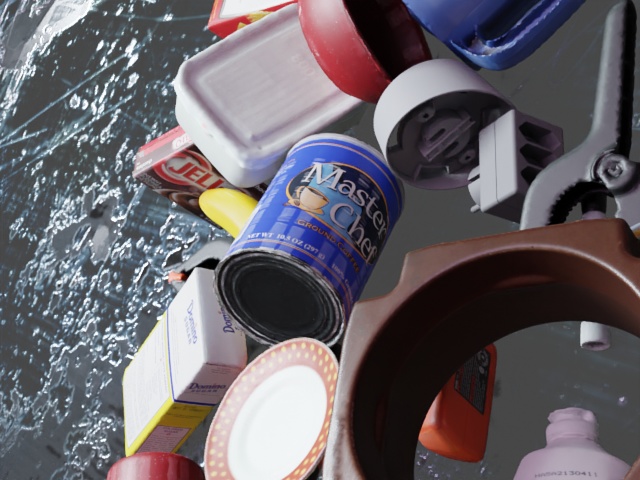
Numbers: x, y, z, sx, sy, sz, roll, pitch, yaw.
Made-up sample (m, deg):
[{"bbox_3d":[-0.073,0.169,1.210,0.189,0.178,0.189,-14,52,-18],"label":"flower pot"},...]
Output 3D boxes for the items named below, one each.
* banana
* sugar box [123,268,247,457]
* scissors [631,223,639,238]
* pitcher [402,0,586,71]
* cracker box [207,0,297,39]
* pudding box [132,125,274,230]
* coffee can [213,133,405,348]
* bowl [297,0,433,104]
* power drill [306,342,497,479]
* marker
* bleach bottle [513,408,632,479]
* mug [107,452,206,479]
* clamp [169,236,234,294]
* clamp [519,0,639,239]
[{"bbox_3d":[-0.054,0.014,0.890,0.070,0.037,0.198,-37,50,17],"label":"banana"},{"bbox_3d":[-0.117,0.110,0.906,0.176,0.048,0.093,-48,40,43],"label":"sugar box"},{"bbox_3d":[0.248,-0.016,0.615,0.096,0.016,0.202,40,103,16],"label":"scissors"},{"bbox_3d":[0.163,-0.246,0.792,0.243,0.149,0.145,-42,2,18],"label":"pitcher"},{"bbox_3d":[0.000,-0.278,1.026,0.214,0.072,0.164,-3,66,45],"label":"cracker box"},{"bbox_3d":[-0.099,-0.060,0.970,0.090,0.113,0.039,-22,51,39],"label":"pudding box"},{"bbox_3d":[-0.005,0.001,0.803,0.103,0.102,0.140,-20,29,39],"label":"coffee can"},{"bbox_3d":[0.030,-0.168,0.851,0.055,0.162,0.162,-25,51,25],"label":"bowl"},{"bbox_3d":[0.027,0.130,0.745,0.188,0.057,0.184,-20,42,37],"label":"power drill"},{"bbox_3d":[0.180,0.013,0.699,0.020,0.020,0.121,-18,56,41],"label":"marker"},{"bbox_3d":[0.151,0.210,0.573,0.102,0.068,0.250,-1,55,9],"label":"bleach bottle"},{"bbox_3d":[-0.136,0.233,0.872,0.117,0.093,0.081,105,166,-48],"label":"mug"},{"bbox_3d":[-0.068,0.041,0.938,0.172,0.039,0.120,-17,52,38],"label":"clamp"},{"bbox_3d":[0.201,-0.039,0.670,0.165,0.036,0.210,34,92,38],"label":"clamp"}]
